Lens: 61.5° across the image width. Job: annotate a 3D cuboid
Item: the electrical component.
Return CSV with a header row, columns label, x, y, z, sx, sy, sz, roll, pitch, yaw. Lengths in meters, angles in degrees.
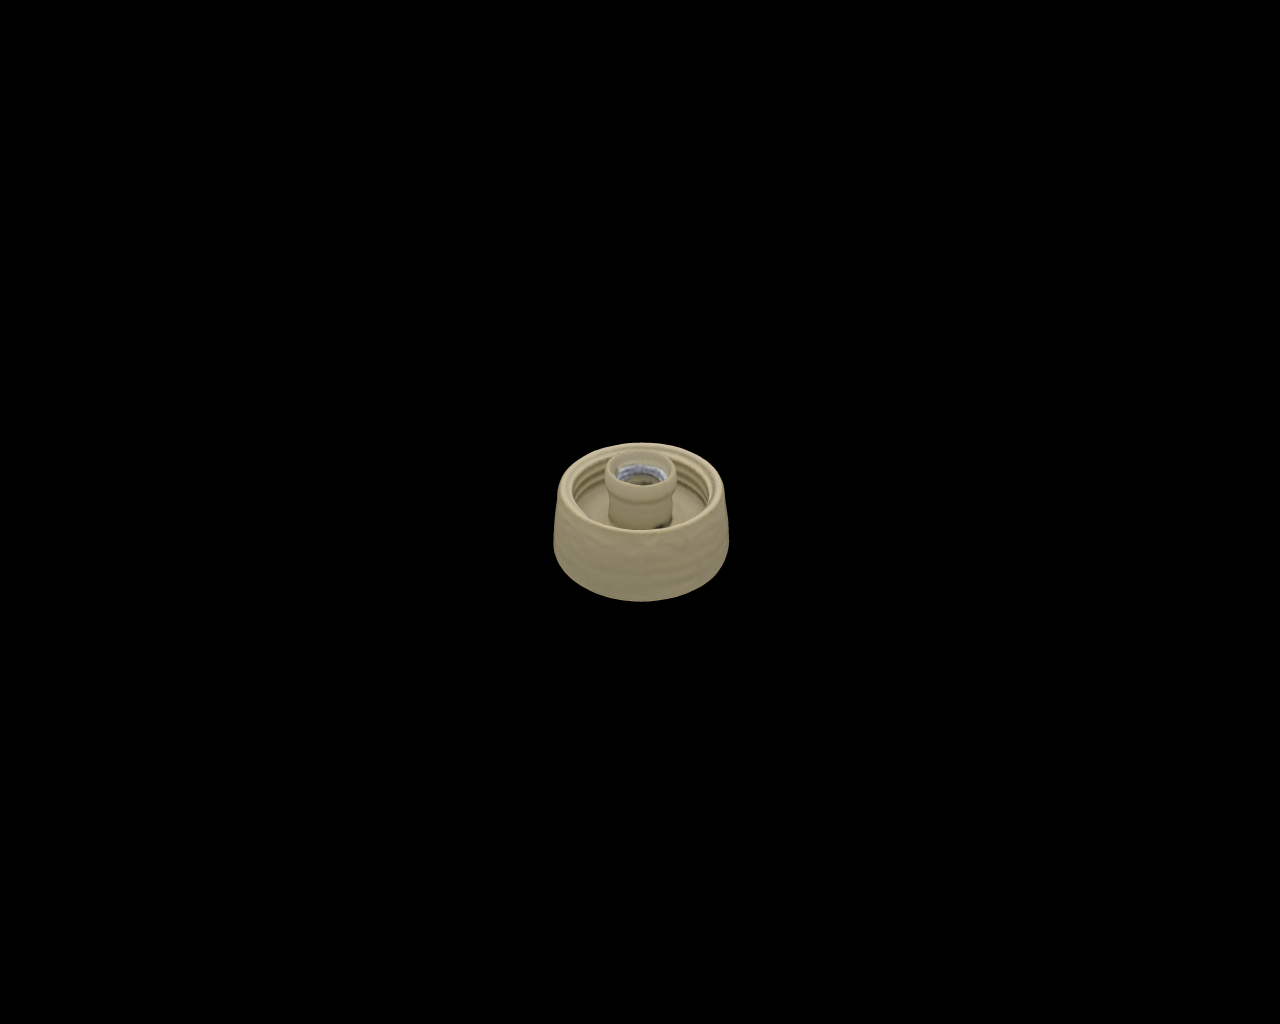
label,x,y,z,sx,sy,sz,roll,pitch,yaw
electrical component,0.001,-0.003,0.650,0.108,0.060,0.108,0,36,0
